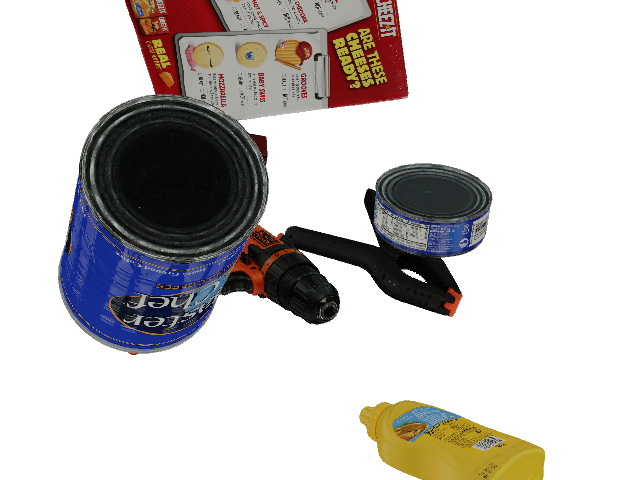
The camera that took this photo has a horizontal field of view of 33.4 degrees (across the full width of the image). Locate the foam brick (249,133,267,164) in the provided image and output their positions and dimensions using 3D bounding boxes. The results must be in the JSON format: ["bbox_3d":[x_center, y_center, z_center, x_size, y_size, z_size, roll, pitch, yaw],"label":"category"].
[{"bbox_3d":[-0.099,-0.086,1.170,0.078,0.051,0.053,7,29,-5],"label":"foam brick"}]

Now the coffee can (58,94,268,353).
[{"bbox_3d":[-0.097,-0.005,0.628,0.102,0.103,0.140,0,-26,-19],"label":"coffee can"}]

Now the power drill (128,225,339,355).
[{"bbox_3d":[-0.096,0.045,0.957,0.187,0.057,0.185,-14,26,-26],"label":"power drill"}]

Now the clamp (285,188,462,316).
[{"bbox_3d":[0.071,0.021,1.246,0.164,0.036,0.210,-21,51,-38],"label":"clamp"}]

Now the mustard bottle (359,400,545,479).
[{"bbox_3d":[0.113,0.199,1.032,0.096,0.058,0.192,-17,24,-42],"label":"mustard bottle"}]

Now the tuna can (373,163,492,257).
[{"bbox_3d":[0.082,-0.023,0.789,0.086,0.034,0.086,3,31,-2],"label":"tuna can"}]

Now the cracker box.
[{"bbox_3d":[-0.043,-0.187,0.886,0.214,0.164,0.072,-8,44,6],"label":"cracker box"}]
